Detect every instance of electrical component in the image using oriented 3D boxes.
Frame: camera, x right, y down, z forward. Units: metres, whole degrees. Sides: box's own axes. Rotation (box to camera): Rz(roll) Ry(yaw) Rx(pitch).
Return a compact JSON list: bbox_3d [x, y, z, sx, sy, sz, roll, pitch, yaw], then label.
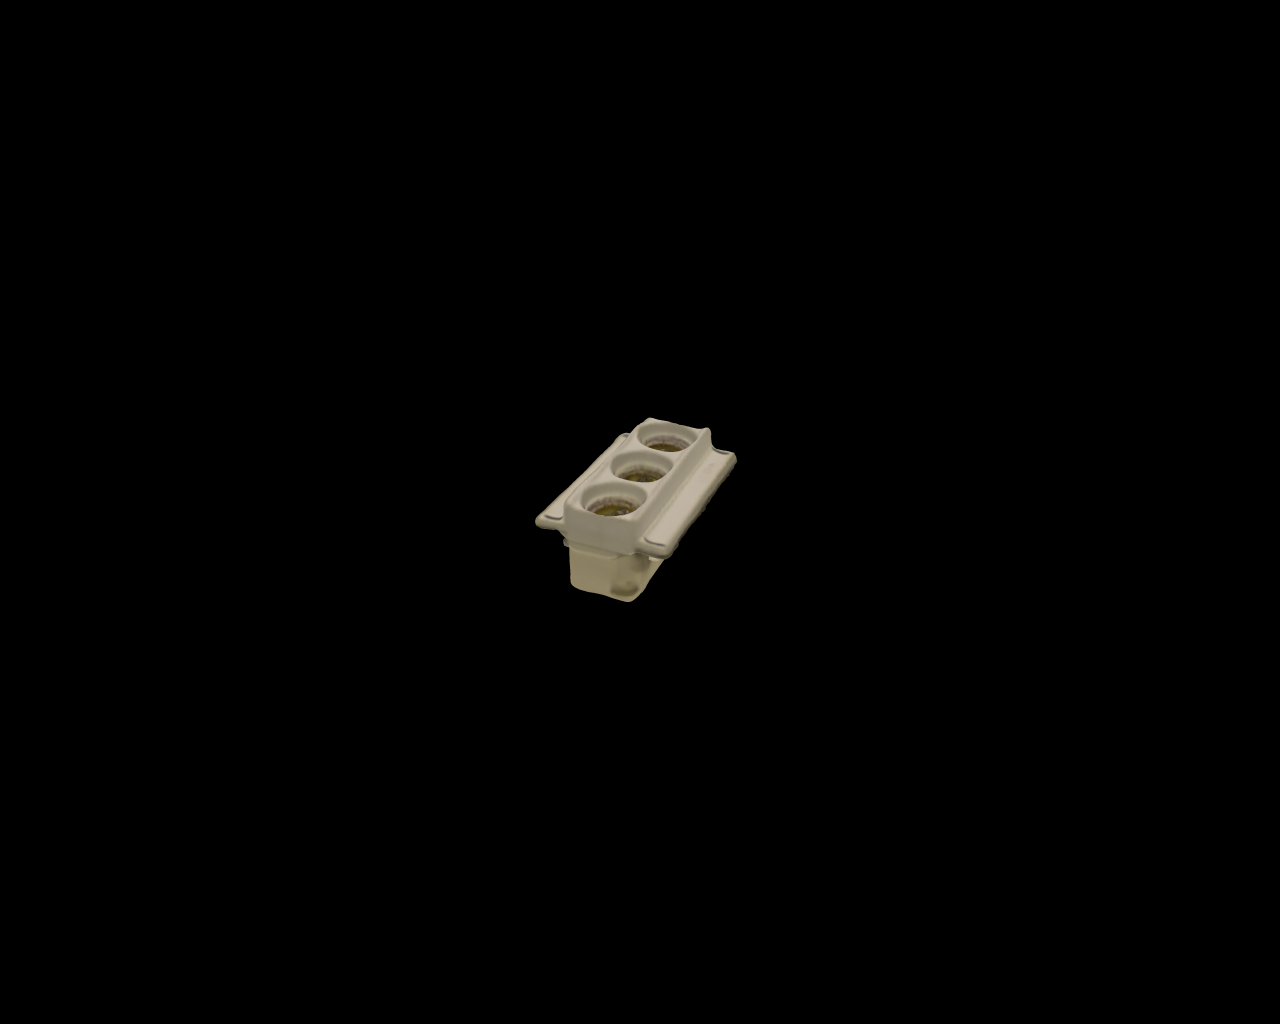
[{"bbox_3d":[0.001,-0.003,0.650,0.079,0.063,0.121,12,33,19],"label":"electrical component"}]
